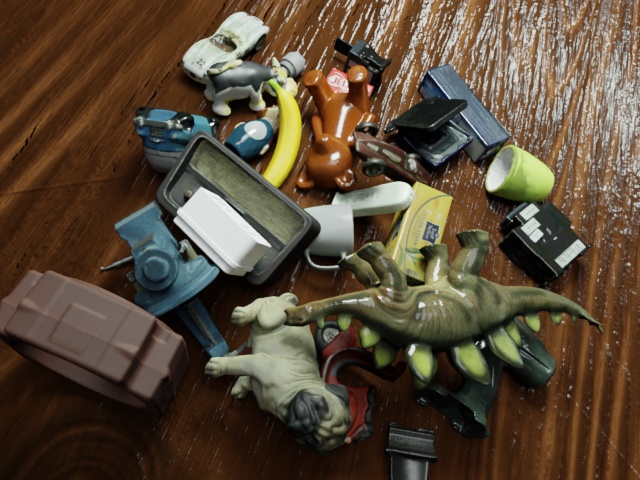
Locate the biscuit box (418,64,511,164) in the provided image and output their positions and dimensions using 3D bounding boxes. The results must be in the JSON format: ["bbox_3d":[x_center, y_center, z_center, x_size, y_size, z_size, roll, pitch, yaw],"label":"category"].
[{"bbox_3d":[0.274,-0.247,1.037,0.063,0.059,0.203,-24,70,-21],"label":"biscuit box"}]

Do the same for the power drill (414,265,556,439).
[{"bbox_3d":[0.222,0.169,0.800,0.232,0.086,0.207,38,54,6],"label":"power drill"}]

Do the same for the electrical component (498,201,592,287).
[{"bbox_3d":[0.382,-0.001,0.930,0.115,0.058,0.134,-31,72,-26],"label":"electrical component"}]

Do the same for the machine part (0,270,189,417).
[{"bbox_3d":[-0.263,0.126,0.641,0.201,0.201,0.087,23,60,1],"label":"machine part"}]

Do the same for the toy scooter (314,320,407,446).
[{"bbox_3d":[0.047,0.201,0.737,0.135,0.075,0.184,11,58,4],"label":"toy scooter"}]

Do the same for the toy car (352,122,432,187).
[{"bbox_3d":[0.125,-0.128,0.892,0.202,0.053,0.089,24,52,-45],"label":"toy car"}]

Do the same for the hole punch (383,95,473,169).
[{"bbox_3d":[0.206,-0.200,0.987,0.142,0.092,0.116,-39,35,-17],"label":"hole punch"}]

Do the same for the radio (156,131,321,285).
[{"bbox_3d":[-0.124,-0.043,0.800,0.230,0.073,0.131,39,94,15],"label":"radio"}]

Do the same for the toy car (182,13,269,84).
[{"bbox_3d":[-0.174,-0.362,1.005,0.073,0.056,0.202,34,61,7],"label":"toy car"}]

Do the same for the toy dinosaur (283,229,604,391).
[{"bbox_3d":[0.182,0.092,0.720,0.471,0.105,0.198,-5,79,-17],"label":"toy dinosaur"}]

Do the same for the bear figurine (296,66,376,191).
[{"bbox_3d":[0.019,-0.184,0.917,0.120,0.131,0.196,4,53,24],"label":"bear figurine"}]

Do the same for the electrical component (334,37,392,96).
[{"bbox_3d":[0.072,-0.344,1.038,0.119,0.074,0.048,34,60,2],"label":"electrical component"}]

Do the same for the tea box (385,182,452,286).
[{"bbox_3d":[0.145,0.006,0.854,0.068,0.098,0.169,24,58,-1],"label":"tea box"}]

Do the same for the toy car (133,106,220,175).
[{"bbox_3d":[-0.227,-0.153,0.849,0.109,0.162,0.102,8,102,5],"label":"toy car"}]

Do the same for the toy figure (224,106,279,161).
[{"bbox_3d":[-0.097,-0.190,0.932,0.154,0.058,0.064,-44,116,-29],"label":"toy figure"}]

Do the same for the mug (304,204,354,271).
[{"bbox_3d":[-0.002,-0.003,0.843,0.107,0.080,0.109,0,71,2],"label":"mug"}]

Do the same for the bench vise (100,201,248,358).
[{"bbox_3d":[-0.191,0.070,0.725,0.129,0.224,0.240,-35,104,-20],"label":"bench vise"}]

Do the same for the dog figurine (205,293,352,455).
[{"bbox_3d":[-0.022,0.158,0.679,0.191,0.121,0.172,14,71,33],"label":"dog figurine"}]

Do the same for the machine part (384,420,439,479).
[{"bbox_3d":[0.120,0.318,0.716,0.084,0.039,0.139,17,59,-9],"label":"machine part"}]

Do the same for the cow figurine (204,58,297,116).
[{"bbox_3d":[-0.118,-0.283,0.952,0.167,0.098,0.068,-14,60,-18],"label":"cow figurine"}]
